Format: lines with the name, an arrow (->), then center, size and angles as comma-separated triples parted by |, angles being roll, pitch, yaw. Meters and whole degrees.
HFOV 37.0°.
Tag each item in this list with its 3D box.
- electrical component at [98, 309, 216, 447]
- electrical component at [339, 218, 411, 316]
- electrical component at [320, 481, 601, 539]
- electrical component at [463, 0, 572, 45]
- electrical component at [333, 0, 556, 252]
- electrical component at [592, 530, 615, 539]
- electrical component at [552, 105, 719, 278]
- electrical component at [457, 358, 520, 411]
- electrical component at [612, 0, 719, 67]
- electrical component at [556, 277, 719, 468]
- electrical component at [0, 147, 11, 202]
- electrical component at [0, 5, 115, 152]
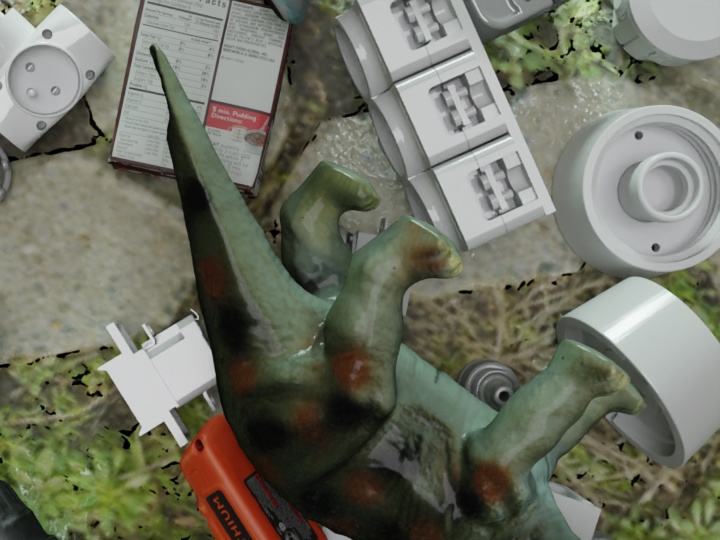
electrical component -> -0.113, 0.059, 0.631 | 0.064, 0.042, 0.081 | -32, 94, -8
electrical component -> 0.000, 0.000, 0.641 | 0.055, 0.048, 0.066 | 11, 89, -13
electrical component -> 0.051, 0.154, 0.637 | 0.150, 0.062, 0.089 | 19, 88, -5
electrical component -> 0.093, -0.175, 0.639 | 0.095, 0.059, 0.053 | -29, 95, -14
electrical component -> 0.044, -0.087, 0.623 | 0.062, 0.089, 0.150 | -25, 92, -5
electrical component -> 0.145, 0.182, 0.646 | 0.043, 0.062, 0.043 | 0, 89, -6
electrical component -> 0.177, -0.048, 0.650 | 0.108, 0.060, 0.108 | 0, 90, -6
electrical component -> 0.079, 0.071, 0.640 | 0.035, 0.061, 0.035 | 0, 90, -6
electrical component -> 0.196, -0.164, 0.658 | 0.080, 0.051, 0.080 | 0, 90, -6
electrical component -> 0.173, 0.054, 0.629 | 0.060, 0.108, 0.108 | -35, 93, -11
electrical component -> -0.227, -0.056, 0.608 | 0.048, 0.062, 0.048 | 0, 90, -6
electrical component -> -0.196, -0.122, 0.615 | 0.077, 0.044, 0.079 | -47, 113, -4
